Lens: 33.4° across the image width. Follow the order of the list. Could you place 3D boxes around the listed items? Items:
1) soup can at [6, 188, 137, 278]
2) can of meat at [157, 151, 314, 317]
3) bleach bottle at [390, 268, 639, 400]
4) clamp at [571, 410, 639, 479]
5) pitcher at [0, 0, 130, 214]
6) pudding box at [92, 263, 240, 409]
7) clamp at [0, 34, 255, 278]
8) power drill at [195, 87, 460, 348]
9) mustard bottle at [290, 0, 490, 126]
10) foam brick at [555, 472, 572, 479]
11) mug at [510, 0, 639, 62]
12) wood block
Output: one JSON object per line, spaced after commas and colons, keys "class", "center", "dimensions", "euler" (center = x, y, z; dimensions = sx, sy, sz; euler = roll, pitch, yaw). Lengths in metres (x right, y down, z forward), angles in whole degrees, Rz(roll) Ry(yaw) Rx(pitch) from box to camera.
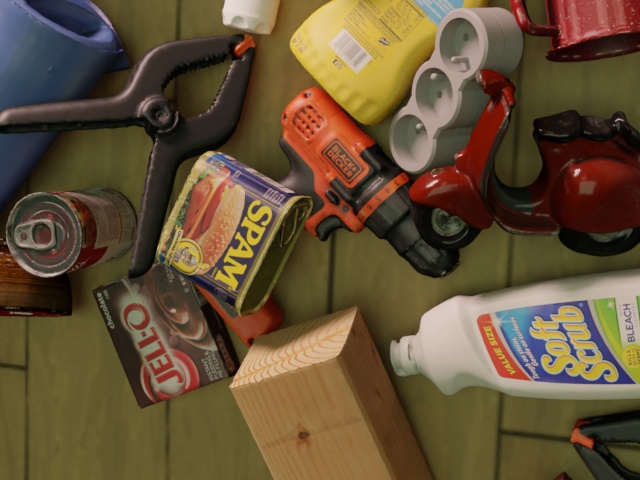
{"class": "soup can", "center": [-0.204, -0.009, 0.888], "dimensions": [0.068, 0.102, 0.068], "euler": [2, 96, 16]}
{"class": "can of meat", "center": [-0.066, -0.007, 0.813], "dimensions": [0.084, 0.057, 0.102], "euler": [30, 100, 15]}
{"class": "bleach bottle", "center": [0.178, 0.081, 0.806], "dimensions": [0.251, 0.068, 0.102], "euler": [-10, 92, 20]}
{"class": "clamp", "center": [0.270, 0.188, 0.801], "dimensions": [0.172, 0.039, 0.120], "euler": [15, 96, 21]}
{"class": "pitcher", "center": [-0.288, -0.111, 0.886], "dimensions": [0.149, 0.144, 0.243], "euler": [40, 108, 6]}
{"class": "pudding box", "center": [-0.130, 0.077, 0.908], "dimensions": [0.090, 0.039, 0.113], "euler": [-22, 89, 17]}
{"class": "clamp", "center": [-0.138, -0.097, 0.841], "dimensions": [0.164, 0.036, 0.210], "euler": [42, 75, -7]}
{"class": "power drill", "center": [-0.006, 0.001, 0.856], "dimensions": [0.188, 0.057, 0.184], "euler": [-43, 81, 14]}
{"class": "mustard bottle", "center": [0.072, -0.185, 0.810], "dimensions": [0.192, 0.058, 0.096], "euler": [-45, 77, 16]}
{"class": "foam brick", "center": [0.182, 0.220, 0.810], "dimensions": [0.053, 0.078, 0.051], "euler": [-45, 81, 16]}
{"class": "mug", "center": [0.190, -0.175, 0.756], "dimensions": [0.117, 0.093, 0.081], "euler": [-7, 88, -10]}
{"class": "wood block", "center": [0.022, 0.170, 0.820], "dimensions": [0.091, 0.090, 0.206], "euler": [-18, 106, 18]}
